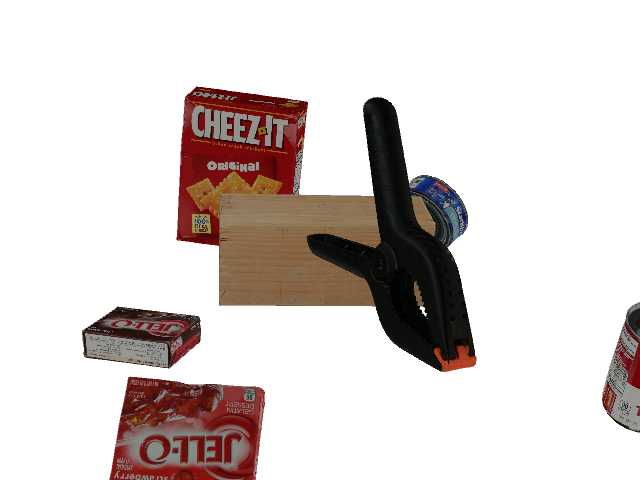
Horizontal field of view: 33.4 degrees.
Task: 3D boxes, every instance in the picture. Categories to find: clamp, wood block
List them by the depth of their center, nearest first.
[{"bbox_3d":[0.059,0.006,0.805,0.036,0.165,0.210,-7,44,-29],"label":"clamp"},{"bbox_3d":[0.002,0.009,1.062,0.206,0.091,0.090,1,20,-5],"label":"wood block"}]

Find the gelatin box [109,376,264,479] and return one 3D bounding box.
[{"bbox_3d":[-0.083,0.127,0.671,0.089,0.073,0.030,5,-32,0],"label":"gelatin box"}]

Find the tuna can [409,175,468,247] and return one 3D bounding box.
[{"bbox_3d":[0.125,-0.030,1.227,0.033,0.086,0.086,-40,24,-32],"label":"tuna can"}]

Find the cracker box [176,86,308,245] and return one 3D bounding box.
[{"bbox_3d":[-0.112,-0.096,1.499,0.164,0.214,0.072,9,22,6],"label":"cracker box"}]

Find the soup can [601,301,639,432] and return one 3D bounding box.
[{"bbox_3d":[0.295,0.113,0.951,0.068,0.102,0.068,3,36,-2],"label":"soup can"}]

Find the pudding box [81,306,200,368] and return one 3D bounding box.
[{"bbox_3d":[-0.209,0.113,1.253,0.114,0.039,0.090,3,15,17],"label":"pudding box"}]
